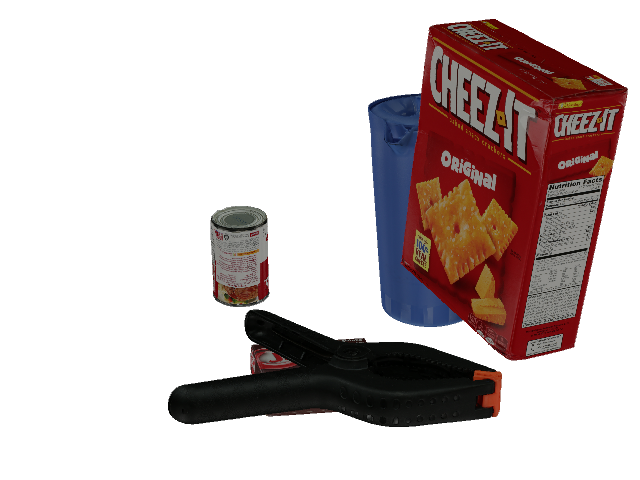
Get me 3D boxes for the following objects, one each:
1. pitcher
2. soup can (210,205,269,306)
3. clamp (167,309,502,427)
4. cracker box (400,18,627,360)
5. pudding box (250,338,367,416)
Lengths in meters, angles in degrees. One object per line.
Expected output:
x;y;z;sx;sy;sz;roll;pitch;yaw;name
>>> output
0.126;-0.038;1.172;0.149;0.243;0.145;-6;21;-11;pitcher
-0.095;0.018;1.261;0.068;0.102;0.068;0;25;0;soup can
0.017;0.089;0.732;0.210;0.036;0.164;3;18;8;clamp
0.136;-0.041;0.814;0.072;0.214;0.164;-11;32;-24;cracker box
-0.003;0.123;0.971;0.113;0.039;0.090;0;16;-12;pudding box
